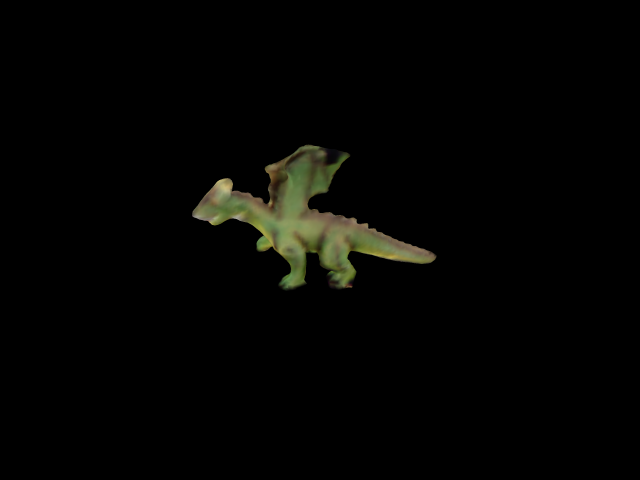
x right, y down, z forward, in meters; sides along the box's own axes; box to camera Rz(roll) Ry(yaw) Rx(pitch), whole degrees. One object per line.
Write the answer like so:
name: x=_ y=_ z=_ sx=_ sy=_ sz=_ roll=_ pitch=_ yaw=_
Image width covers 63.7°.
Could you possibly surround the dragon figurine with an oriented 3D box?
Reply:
dragon figurine: x=0.003 y=-0.043 z=0.850 sx=0.410 sy=0.237 sz=0.125 roll=-4 pitch=41 yaw=-4
